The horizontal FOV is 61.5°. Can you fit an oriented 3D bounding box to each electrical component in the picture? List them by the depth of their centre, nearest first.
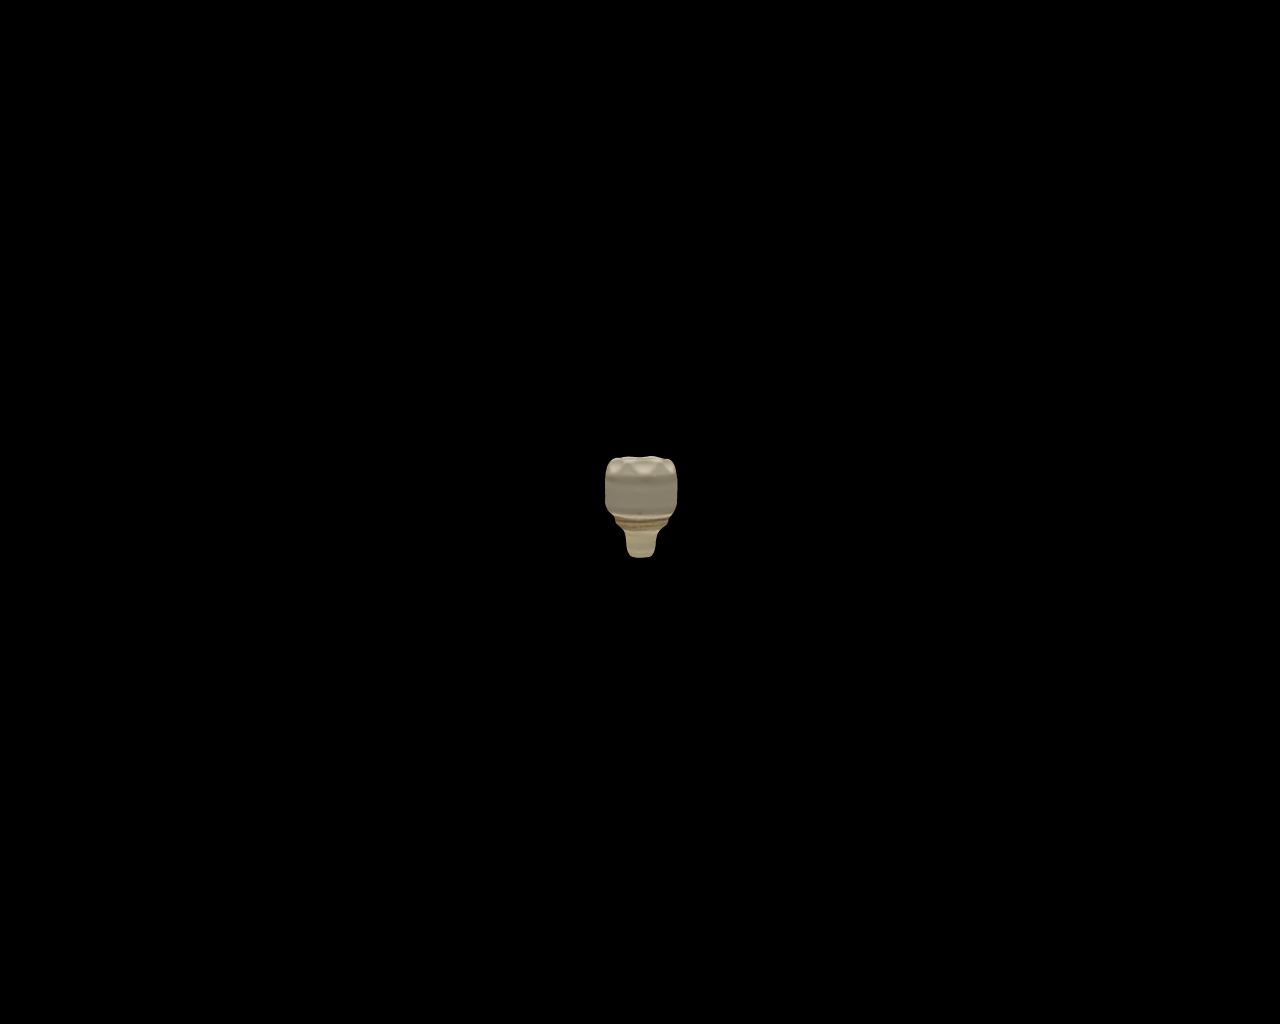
[{"bbox_3d":[0.001,-0.003,0.650,0.043,0.062,0.043,0,6,0],"label":"electrical component"}]
